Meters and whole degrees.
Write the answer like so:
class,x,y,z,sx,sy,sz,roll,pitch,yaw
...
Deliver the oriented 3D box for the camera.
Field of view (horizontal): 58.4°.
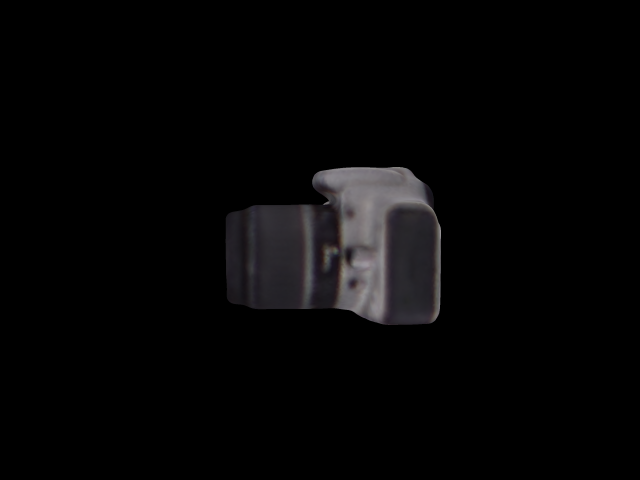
class,x,y,z,sx,sy,sz,roll,pitch,yaw
camera,0.004,0.001,0.400,0.137,0.101,0.143,0,0,-9
